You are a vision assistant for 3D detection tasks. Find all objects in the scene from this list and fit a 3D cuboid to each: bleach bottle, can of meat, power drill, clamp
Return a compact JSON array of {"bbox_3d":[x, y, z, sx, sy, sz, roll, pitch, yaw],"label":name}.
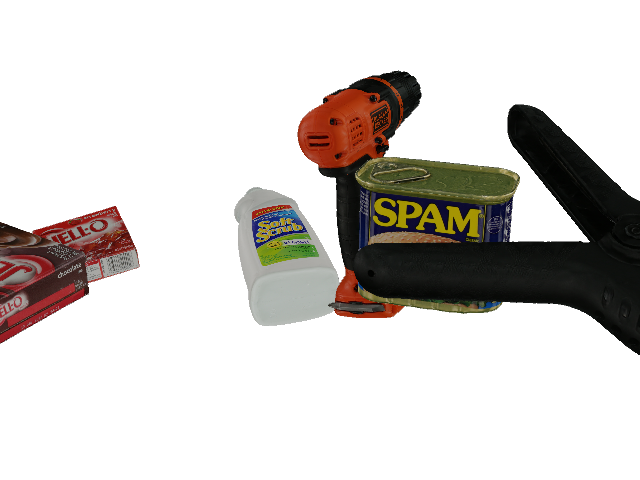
[{"bbox_3d":[-0.057,0.004,1.234,0.102,0.068,0.251,-8,29,-13],"label":"bleach bottle"},{"bbox_3d":[0.074,-0.003,0.693,0.102,0.084,0.057,7,24,16],"label":"can of meat"},{"bbox_3d":[0.046,-0.042,0.898,0.057,0.187,0.184,0,19,29],"label":"power drill"},{"bbox_3d":[0.131,0.013,0.486,0.210,0.036,0.164,30,49,31],"label":"clamp"}]

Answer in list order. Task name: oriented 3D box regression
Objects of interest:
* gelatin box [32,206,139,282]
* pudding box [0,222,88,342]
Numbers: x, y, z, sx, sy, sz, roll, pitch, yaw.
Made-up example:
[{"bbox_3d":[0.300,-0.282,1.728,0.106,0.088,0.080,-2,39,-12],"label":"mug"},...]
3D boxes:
[{"bbox_3d":[-0.234,0.008,1.061,0.089,0.030,0.073,-17,43,-17],"label":"gelatin box"},{"bbox_3d":[-0.233,0.026,0.745,0.114,0.039,0.089,15,30,32],"label":"pudding box"}]
